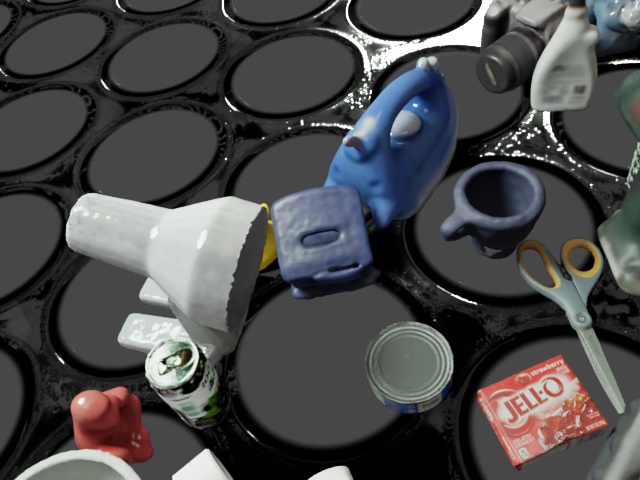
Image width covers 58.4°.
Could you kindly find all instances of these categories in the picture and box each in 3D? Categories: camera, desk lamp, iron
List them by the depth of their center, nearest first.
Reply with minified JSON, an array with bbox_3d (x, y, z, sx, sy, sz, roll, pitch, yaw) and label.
[{"bbox_3d":[-0.137,0.039,0.565,0.202,0.214,0.118,6,55,16],"label":"desk lamp"},{"bbox_3d":[0.101,-0.144,0.699,0.118,0.142,0.259,23,61,27],"label":"iron"},{"bbox_3d":[0.271,-0.275,0.790,0.137,0.101,0.142,-36,54,-15],"label":"camera"}]

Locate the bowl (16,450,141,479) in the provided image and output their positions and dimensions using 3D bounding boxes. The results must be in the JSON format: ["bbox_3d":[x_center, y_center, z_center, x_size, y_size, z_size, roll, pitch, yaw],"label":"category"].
[{"bbox_3d":[-0.209,0.274,0.490,0.167,0.075,0.167,-6,52,8],"label":"bowl"}]

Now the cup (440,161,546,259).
[{"bbox_3d":[0.179,-0.016,0.615,0.118,0.095,0.091,-31,53,-12],"label":"cup"}]

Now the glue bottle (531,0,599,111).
[{"bbox_3d":[0.308,-0.235,0.705,0.078,0.173,0.037,4,54,15],"label":"glue bottle"}]

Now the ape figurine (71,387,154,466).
[{"bbox_3d":[-0.207,0.176,0.553,0.076,0.092,0.078,4,54,15],"label":"ape figurine"}]

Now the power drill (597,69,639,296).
[{"bbox_3d":[0.328,-0.040,0.530,0.075,0.209,0.229,-8,52,6],"label":"power drill"}]

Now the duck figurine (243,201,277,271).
[{"bbox_3d":[-0.098,-0.009,0.674,0.104,0.086,0.077,-21,52,-4],"label":"duck figurine"}]

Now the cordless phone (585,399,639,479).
[{"bbox_3d":[0.257,0.159,0.408,0.093,0.185,0.148,25,62,28],"label":"cordless phone"}]

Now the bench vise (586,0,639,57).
[{"bbox_3d":[0.393,-0.375,0.764,0.121,0.220,0.207,-26,52,-8],"label":"bench vise"}]

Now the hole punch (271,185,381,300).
[{"bbox_3d":[0.006,0.002,0.641,0.108,0.091,0.101,-12,52,3],"label":"hole punch"}]
